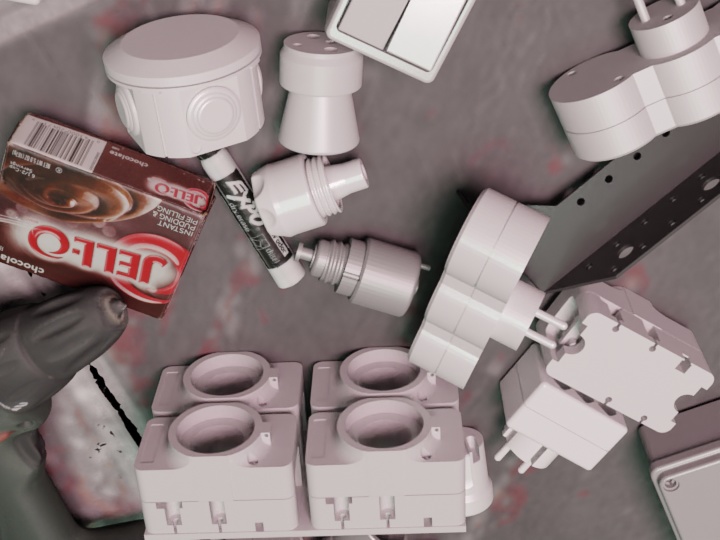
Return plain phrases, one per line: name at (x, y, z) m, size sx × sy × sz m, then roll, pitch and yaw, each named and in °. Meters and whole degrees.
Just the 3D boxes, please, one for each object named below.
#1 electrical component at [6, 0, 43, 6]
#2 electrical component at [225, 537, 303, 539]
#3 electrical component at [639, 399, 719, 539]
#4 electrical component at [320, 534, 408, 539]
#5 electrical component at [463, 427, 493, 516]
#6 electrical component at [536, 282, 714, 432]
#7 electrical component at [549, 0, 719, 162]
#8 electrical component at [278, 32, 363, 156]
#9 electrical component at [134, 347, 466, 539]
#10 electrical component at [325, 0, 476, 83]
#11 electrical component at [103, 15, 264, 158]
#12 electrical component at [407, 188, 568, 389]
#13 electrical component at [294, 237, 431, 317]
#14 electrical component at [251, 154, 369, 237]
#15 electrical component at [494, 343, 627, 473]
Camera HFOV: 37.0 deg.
electrical component at (-0.151, -0.177, 0.533) m, size 0.076 × 0.047 × 0.083 m, roll 9°, pitch 119°, yaw -4°
electrical component at (-0.065, 0.226, 0.727) m, size 0.061 × 0.096 × 0.061 m, roll -14°, pitch 117°, yaw 8°
electrical component at (0.251, 0.138, 0.695) m, size 0.109 × 0.056 × 0.108 m, roll -21°, pitch 116°, yaw 12°
electrical component at (-0.005, 0.189, 0.738) m, size 0.044 × 0.044 × 0.065 m, roll 37°, pitch 118°, yaw -18°
electrical component at (0.066, 0.131, 0.705) m, size 0.040 × 0.040 × 0.046 m, roll -6°, pitch 113°, yaw 4°
electrical component at (0.157, 0.047, 0.646) m, size 0.089 × 0.055 × 0.050 m, roll 27°, pitch 116°, yaw -14°
electrical component at (0.163, -0.118, 0.557) m, size 0.138 × 0.052 × 0.073 m, roll -23°, pitch 116°, yaw 13°
electrical component at (-0.021, -0.095, 0.577) m, size 0.045 × 0.045 × 0.055 m, roll 3°, pitch 119°, yaw -1°
electrical component at (-0.033, 0.102, 0.652) m, size 0.186 × 0.105 × 0.060 m, roll -2°, pitch 119°, yaw 2°
electrical component at (0.029, -0.151, 0.536) m, size 0.062 × 0.061 × 0.096 m, roll 23°, pitch 117°, yaw -11°
electrical component at (-0.089, -0.097, 0.558) m, size 0.080 × 0.080 × 0.051 m, roll -4°, pitch 124°, yaw 3°
electrical component at (0.080, 0.021, 0.606) m, size 0.074 × 0.052 × 0.138 m, roll 27°, pitch 141°, yaw 8°
electrical component at (0.000, 0.000, 0.632) m, size 0.078 × 0.040 × 0.040 m, roll 17°, pitch 118°, yaw -8°
electrical component at (-0.027, -0.045, 0.606) m, size 0.062 × 0.043 × 0.043 m, roll -18°, pitch 117°, yaw 9°
electrical component at (0.116, 0.099, 0.681) m, size 0.066 × 0.047 × 0.076 m, roll 30°, pitch 116°, yaw -14°
